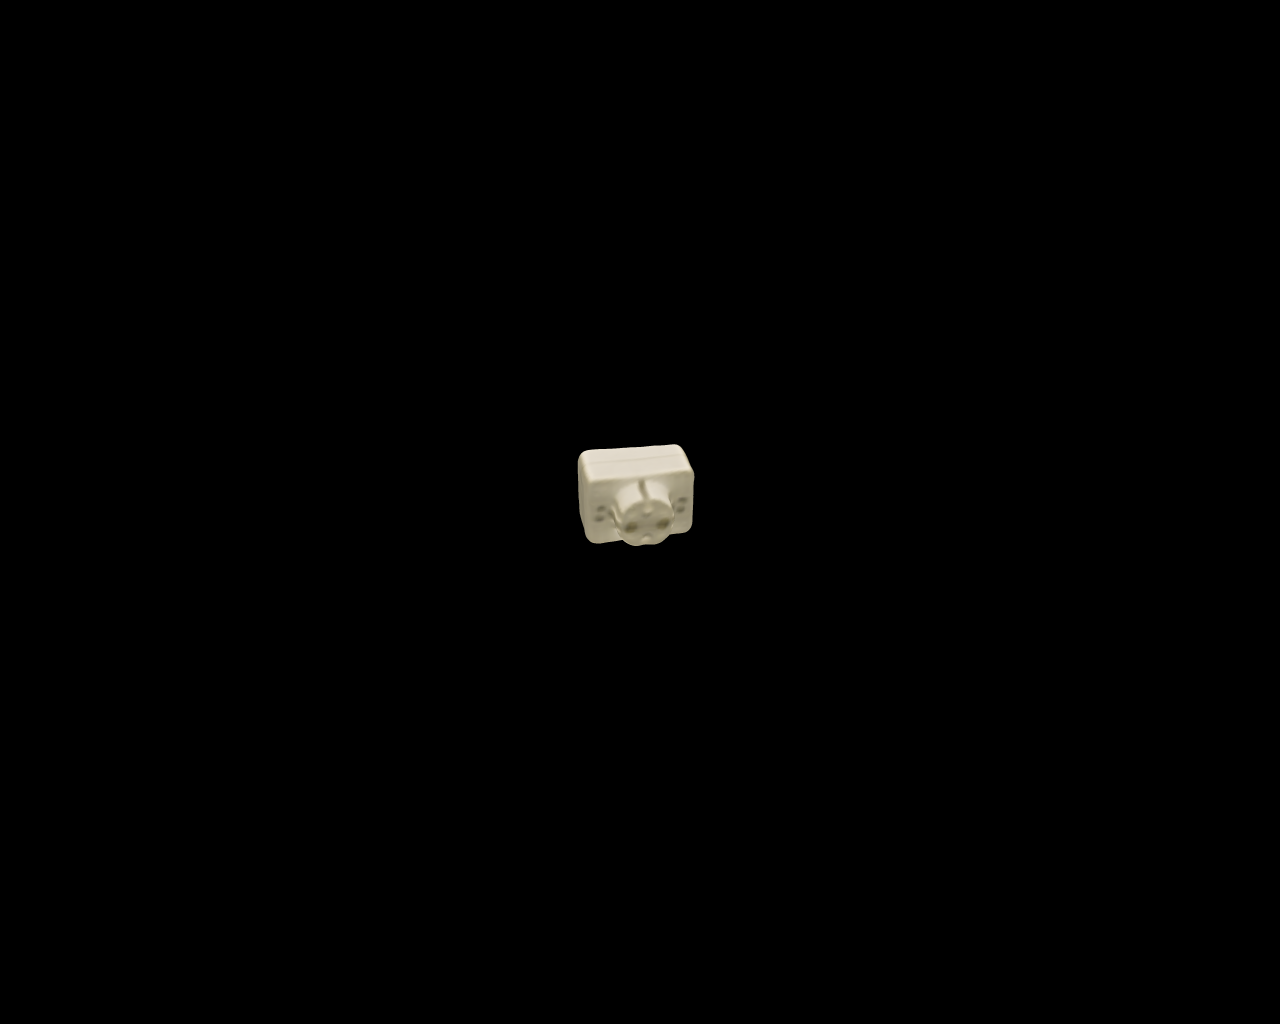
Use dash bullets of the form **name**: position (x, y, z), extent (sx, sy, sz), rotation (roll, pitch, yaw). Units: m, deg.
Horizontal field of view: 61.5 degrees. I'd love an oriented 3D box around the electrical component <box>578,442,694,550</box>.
- **electrical component**: position (0.001, -0.003, 0.650), extent (0.066, 0.047, 0.077), rotation (-6, 32, -9)
